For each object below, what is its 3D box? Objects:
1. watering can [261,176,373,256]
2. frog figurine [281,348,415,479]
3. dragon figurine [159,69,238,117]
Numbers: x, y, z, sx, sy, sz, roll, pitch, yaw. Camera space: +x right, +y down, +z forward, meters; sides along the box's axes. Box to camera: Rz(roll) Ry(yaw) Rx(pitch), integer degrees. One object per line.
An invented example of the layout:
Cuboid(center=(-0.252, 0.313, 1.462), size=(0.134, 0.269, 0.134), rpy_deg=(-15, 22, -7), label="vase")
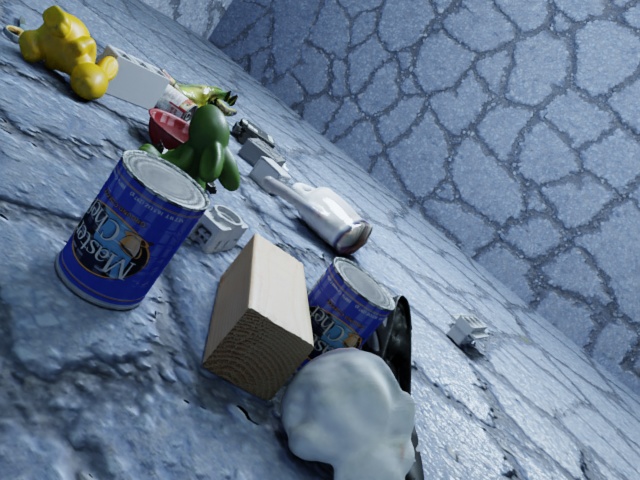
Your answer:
Cuboid(center=(0.004, -0.062, 1.226), size=(0.227, 0.103, 0.347), rpy_deg=(44, 15, 19), label="watering can")
Cuboid(center=(0.034, 0.198, 0.527), size=(0.137, 0.120, 0.163), rpy_deg=(-2, 38, -15), label="frog figurine")
Cuboid(center=(-0.377, -0.426, 1.485), size=(0.242, 0.121, 0.413), rpy_deg=(28, 7, -4), label="dragon figurine")
